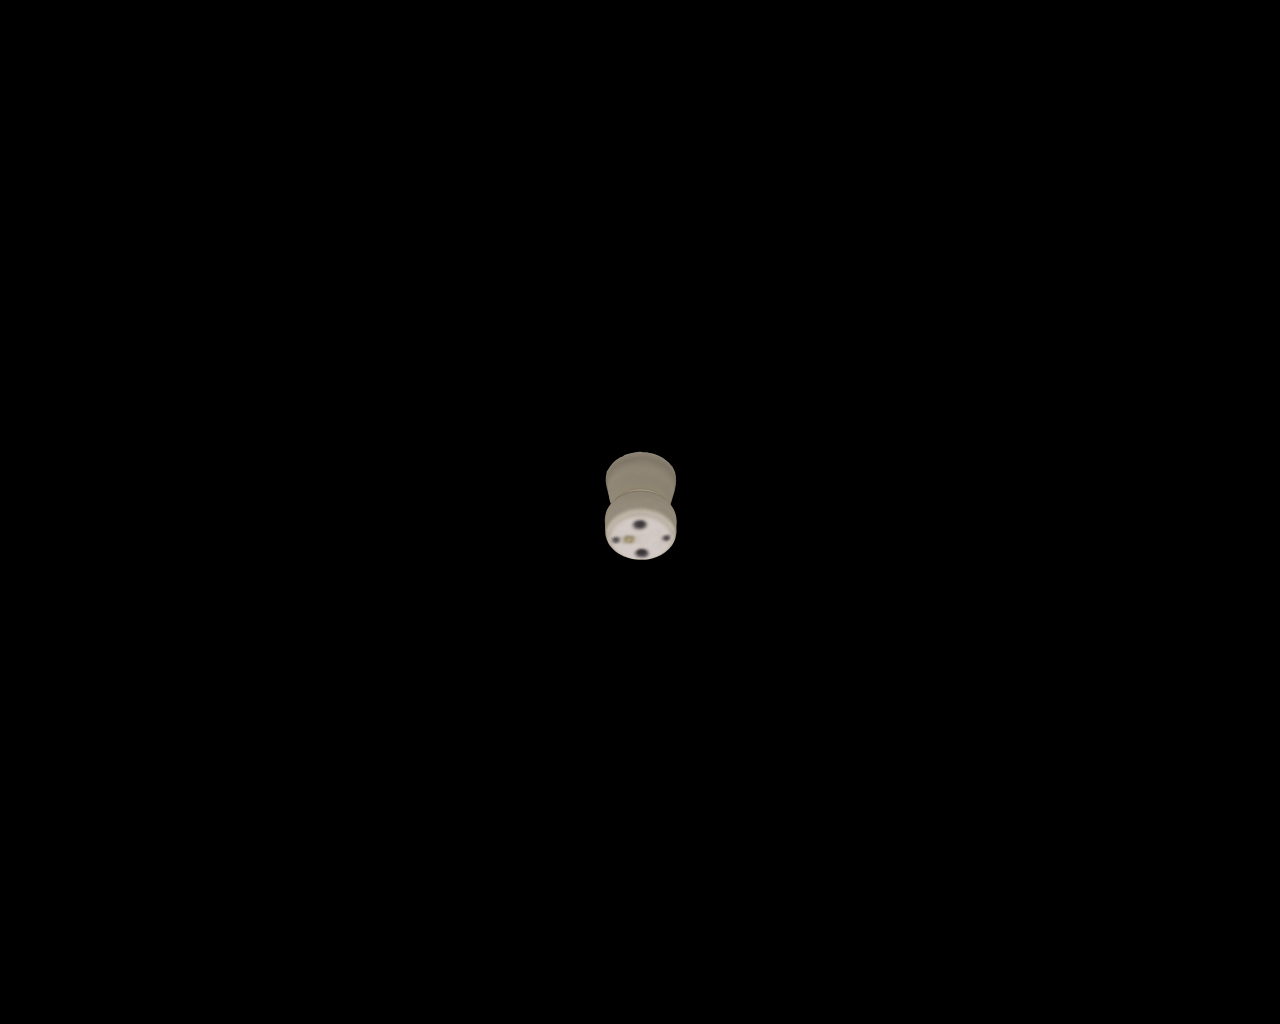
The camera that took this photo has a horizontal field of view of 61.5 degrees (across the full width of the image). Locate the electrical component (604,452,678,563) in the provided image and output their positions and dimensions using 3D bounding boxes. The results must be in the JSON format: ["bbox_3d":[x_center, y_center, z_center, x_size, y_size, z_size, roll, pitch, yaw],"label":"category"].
[{"bbox_3d":[0.001,-0.003,0.650,0.045,0.044,0.055,0,43,0],"label":"electrical component"}]
